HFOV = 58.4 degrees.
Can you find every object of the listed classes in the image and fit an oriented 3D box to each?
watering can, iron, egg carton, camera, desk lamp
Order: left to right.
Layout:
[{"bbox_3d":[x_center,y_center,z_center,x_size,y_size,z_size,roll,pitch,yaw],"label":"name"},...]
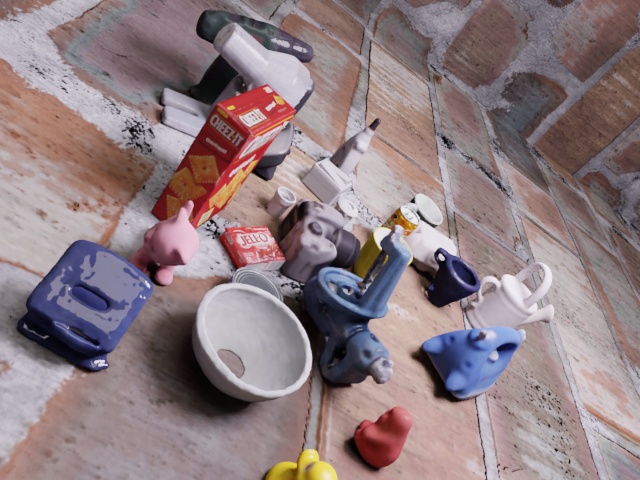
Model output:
[{"bbox_3d":[-0.153,-0.277,1.049,0.204,0.213,0.117,18,39,-35],"label":"desk lamp"},{"bbox_3d":[0.009,0.004,0.994,0.137,0.100,0.143,26,35,-25],"label":"camera"},{"bbox_3d":[0.237,0.024,1.255,0.151,0.069,0.107,31,33,-18],"label":"egg carton"},{"bbox_3d":[0.307,0.200,1.047,0.259,0.141,0.118,4,48,-46],"label":"iron"},{"bbox_3d":[0.415,0.124,1.211,0.173,0.193,0.100,19,38,-33],"label":"watering can"}]

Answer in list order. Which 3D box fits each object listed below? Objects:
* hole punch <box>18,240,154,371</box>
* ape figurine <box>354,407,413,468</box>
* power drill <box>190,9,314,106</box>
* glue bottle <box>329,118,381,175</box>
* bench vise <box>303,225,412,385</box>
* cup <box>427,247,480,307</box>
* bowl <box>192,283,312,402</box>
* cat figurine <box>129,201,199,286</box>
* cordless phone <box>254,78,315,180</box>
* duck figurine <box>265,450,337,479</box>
[{"bbox_3d":[-0.252,0.071,0.627,0.109,0.091,0.101,34,32,-13],"label":"hole punch"},{"bbox_3d":[0.091,0.260,0.779,0.078,0.092,0.076,15,40,-37],"label":"ape figurine"},{"bbox_3d":[-0.154,-0.346,1.137,0.230,0.208,0.075,18,38,-34],"label":"power drill"},{"bbox_3d":[0.076,-0.199,1.247,0.037,0.173,0.078,25,35,-25],"label":"glue bottle"},{"bbox_3d":[0.078,0.096,0.842,0.122,0.219,0.207,-6,55,-51],"label":"bench vise"},{"bbox_3d":[0.257,0.083,1.180,0.117,0.094,0.092,52,32,16],"label":"cup"},{"bbox_3d":[-0.097,0.141,0.731,0.168,0.074,0.167,29,33,-21],"label":"bowl"},{"bbox_3d":[-0.194,-0.003,0.758,0.067,0.117,0.128,31,33,-17],"label":"cat figurine"},{"bbox_3d":[-0.078,-0.221,1.091,0.094,0.184,0.147,29,33,-21],"label":"cordless phone"},{"bbox_3d":[-0.014,0.285,0.635,0.078,0.086,0.104,20,37,-32],"label":"duck figurine"}]
